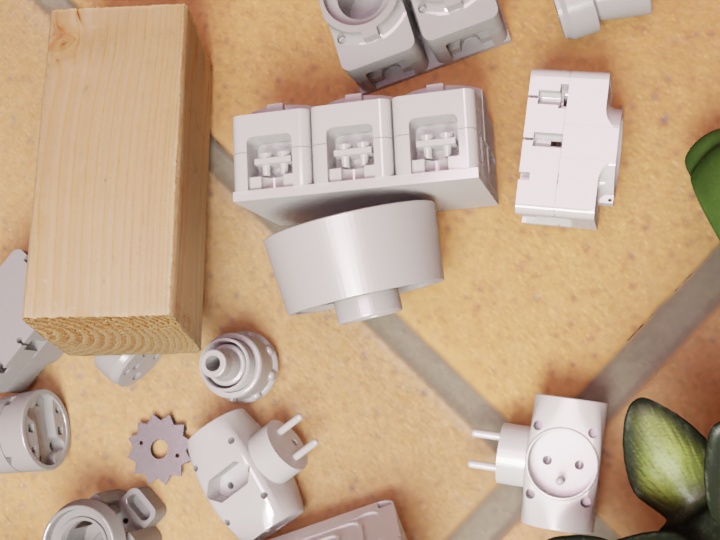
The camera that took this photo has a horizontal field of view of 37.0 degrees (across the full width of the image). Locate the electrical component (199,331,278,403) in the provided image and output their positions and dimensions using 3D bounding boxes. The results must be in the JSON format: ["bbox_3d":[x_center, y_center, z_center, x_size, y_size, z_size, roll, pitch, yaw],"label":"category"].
[{"bbox_3d":[-0.083,0.062,0.695,0.048,0.062,0.048,-2,82,15],"label":"electrical component"}]

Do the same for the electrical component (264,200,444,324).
[{"bbox_3d":[0.000,0.000,0.660,0.108,0.108,0.060,-14,86,13],"label":"electrical component"}]

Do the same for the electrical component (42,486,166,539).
[{"bbox_3d":[-0.171,0.178,0.706,0.078,0.057,0.058,-46,74,5],"label":"electrical component"}]

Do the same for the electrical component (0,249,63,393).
[{"bbox_3d":[-0.233,0.037,0.741,0.050,0.056,0.089,41,94,16],"label":"electrical component"}]

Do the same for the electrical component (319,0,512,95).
[{"bbox_3d":[0.018,-0.225,0.706,0.105,0.060,0.186,-18,78,12],"label":"electrical component"}]

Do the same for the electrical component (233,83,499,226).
[{"bbox_3d":[0.005,-0.072,0.674,0.150,0.089,0.061,-5,82,14],"label":"electrical component"}]

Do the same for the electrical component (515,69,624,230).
[{"bbox_3d":[0.131,-0.073,0.661,0.056,0.050,0.089,6,84,16],"label":"electrical component"}]

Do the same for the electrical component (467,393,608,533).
[{"bbox_3d":[0.105,0.113,0.647,0.079,0.044,0.077,6,84,16],"label":"electrical component"}]

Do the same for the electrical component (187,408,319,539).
[{"bbox_3d":[-0.061,0.122,0.687,0.079,0.043,0.077,-39,75,19],"label":"electrical component"}]

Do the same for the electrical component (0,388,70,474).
[{"bbox_3d":[-0.233,0.112,0.733,0.047,0.055,0.055,-11,80,17],"label":"electrical component"}]

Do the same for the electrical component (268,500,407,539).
[{"bbox_3d":[-0.020,0.192,0.640,0.113,0.078,0.057,-19,101,1],"label":"electrical component"}]

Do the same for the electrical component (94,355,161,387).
[{"bbox_3d":[-0.166,0.046,0.728,0.055,0.045,0.045,41,94,16],"label":"electrical component"}]

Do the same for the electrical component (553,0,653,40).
[{"bbox_3d":[0.150,-0.173,0.673,0.055,0.045,0.045,-17,79,13],"label":"electrical component"}]
